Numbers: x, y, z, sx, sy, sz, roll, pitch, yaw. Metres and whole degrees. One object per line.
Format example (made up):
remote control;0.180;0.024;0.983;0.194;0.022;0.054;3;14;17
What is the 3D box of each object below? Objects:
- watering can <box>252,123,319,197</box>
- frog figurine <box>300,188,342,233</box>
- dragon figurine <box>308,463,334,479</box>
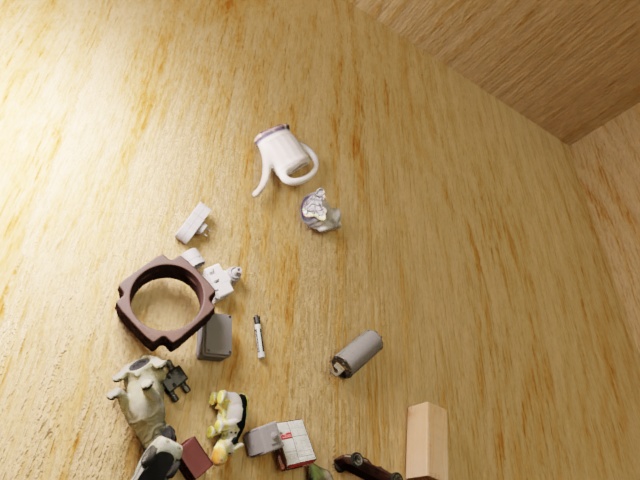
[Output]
watering can;-0.143;-0.273;1.733;0.352;0.102;0.225;-29;82;-45
frog figurine;0.005;-0.088;1.754;0.140;0.122;0.157;66;9;26
dragon figurine;-0.035;0.653;1.240;0.409;0.120;0.247;44;28;-7
